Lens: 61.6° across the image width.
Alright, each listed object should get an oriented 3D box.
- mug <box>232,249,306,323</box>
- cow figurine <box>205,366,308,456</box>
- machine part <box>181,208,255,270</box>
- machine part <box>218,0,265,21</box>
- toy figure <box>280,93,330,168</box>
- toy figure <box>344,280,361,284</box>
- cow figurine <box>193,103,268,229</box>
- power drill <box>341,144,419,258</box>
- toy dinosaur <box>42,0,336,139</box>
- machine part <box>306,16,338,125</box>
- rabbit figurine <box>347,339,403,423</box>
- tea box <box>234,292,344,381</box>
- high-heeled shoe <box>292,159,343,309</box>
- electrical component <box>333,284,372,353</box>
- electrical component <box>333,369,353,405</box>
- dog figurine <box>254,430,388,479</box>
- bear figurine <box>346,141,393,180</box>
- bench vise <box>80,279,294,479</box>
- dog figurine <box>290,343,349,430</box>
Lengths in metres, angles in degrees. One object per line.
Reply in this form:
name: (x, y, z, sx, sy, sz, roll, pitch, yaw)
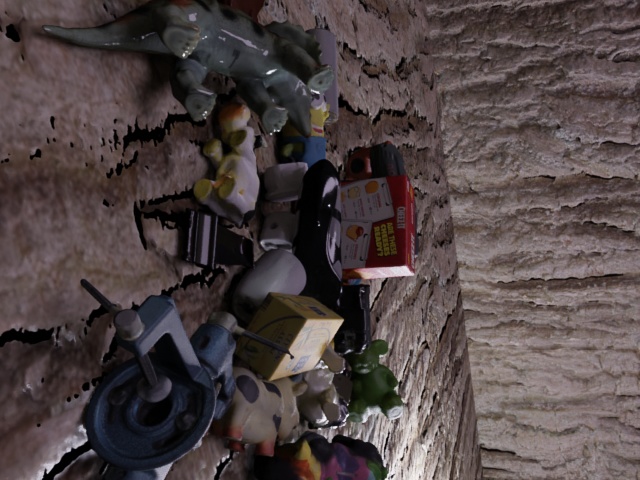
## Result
mug: (-0.083, 0.081, 0.784, 0.107, 0.081, 0.109, -42, 155, -51)
cow figurine: (-0.085, 0.222, 0.731, 0.194, 0.086, 0.127, 52, 45, -52)
machine part: (-0.134, 0.005, 0.711, 0.138, 0.039, 0.084, 28, 54, -62)
machine part: (-0.138, -0.384, 0.757, 0.179, 0.056, 0.179, -7, 90, -68)
toy figure: (-0.033, -0.186, 0.945, 0.082, 0.089, 0.180, -37, 129, -80)
toy figure: (0.055, 0.098, 1.130, 0.064, 0.058, 0.154, 59, 38, -36)
cow figurine: (-0.111, -0.104, 0.744, 0.098, 0.068, 0.167, 51, 40, -54)
power drill: (0.081, -0.063, 1.031, 0.086, 0.207, 0.232, 20, 65, -60)
toy dinosaur: (-0.126, -0.234, 0.656, 0.404, 0.131, 0.192, 12, 32, -43)
machine part: (-0.004, -0.314, 1.043, 0.079, 0.079, 0.243, 20, 66, -66)
rabbit figurine: (0.111, 0.276, 1.143, 0.159, 0.121, 0.170, -72, 152, -56)
tea box: (-0.038, 0.132, 0.753, 0.098, 0.068, 0.169, -59, 161, 4)
high-heeled shoe: (-0.002, -0.003, 0.859, 0.145, 0.086, 0.248, -85, 179, -48)
electrical component: (0.059, 0.134, 0.946, 0.134, 0.058, 0.114, 8, 82, -79)
electrical component: (0.029, 0.295, 1.047, 0.078, 0.045, 0.102, 36, 44, -25)
dog figurine: (0.005, 0.350, 0.811, 0.219, 0.192, 0.108, 69, 29, -70)
bear figurine: (0.146, -0.155, 1.316, 0.195, 0.132, 0.120, 20, 70, -59)
bench vise: (-0.143, 0.129, 0.527, 0.224, 0.129, 0.240, -49, 152, -35)
dog figurine: (-0.010, 0.236, 0.915, 0.190, 0.121, 0.172, 62, 32, -72)
